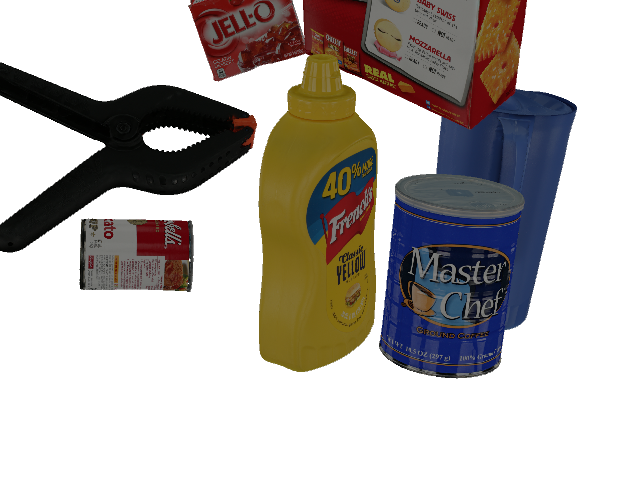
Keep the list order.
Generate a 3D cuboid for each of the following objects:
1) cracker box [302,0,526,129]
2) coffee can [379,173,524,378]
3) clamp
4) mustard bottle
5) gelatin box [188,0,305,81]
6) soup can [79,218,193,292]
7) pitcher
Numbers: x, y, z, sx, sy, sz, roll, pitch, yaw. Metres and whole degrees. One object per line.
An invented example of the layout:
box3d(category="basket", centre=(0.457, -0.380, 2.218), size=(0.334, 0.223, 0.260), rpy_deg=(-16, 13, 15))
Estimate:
box3d(category="cracker box", centre=(0.067, -0.208, 0.762), size=(0.164, 0.214, 0.072), rpy_deg=(30, 52, 29))
box3d(category="coffee can", centre=(0.105, 0.026, 0.867), size=(0.103, 0.140, 0.103), rpy_deg=(4, 18, -2))
box3d(category="clamp", centre=(-0.151, -0.064, 0.793), size=(0.209, 0.164, 0.036), rpy_deg=(0, -31, -11))
box3d(category="mustard bottle", centre=(0.000, -0.021, 0.666), size=(0.058, 0.192, 0.096), rpy_deg=(16, 28, 32))
box3d(category="gelatin box", centre=(-0.064, -0.191, 0.952), size=(0.089, 0.073, 0.030), rpy_deg=(-16, 24, 5))
box3d(category="soup can", centre=(-0.172, 0.014, 0.998), size=(0.102, 0.068, 0.068), rpy_deg=(1, 0, -11))
box3d(category="pitcher", centre=(0.175, -0.031, 1.087), size=(0.148, 0.243, 0.145), rpy_deg=(-13, 27, -41))
